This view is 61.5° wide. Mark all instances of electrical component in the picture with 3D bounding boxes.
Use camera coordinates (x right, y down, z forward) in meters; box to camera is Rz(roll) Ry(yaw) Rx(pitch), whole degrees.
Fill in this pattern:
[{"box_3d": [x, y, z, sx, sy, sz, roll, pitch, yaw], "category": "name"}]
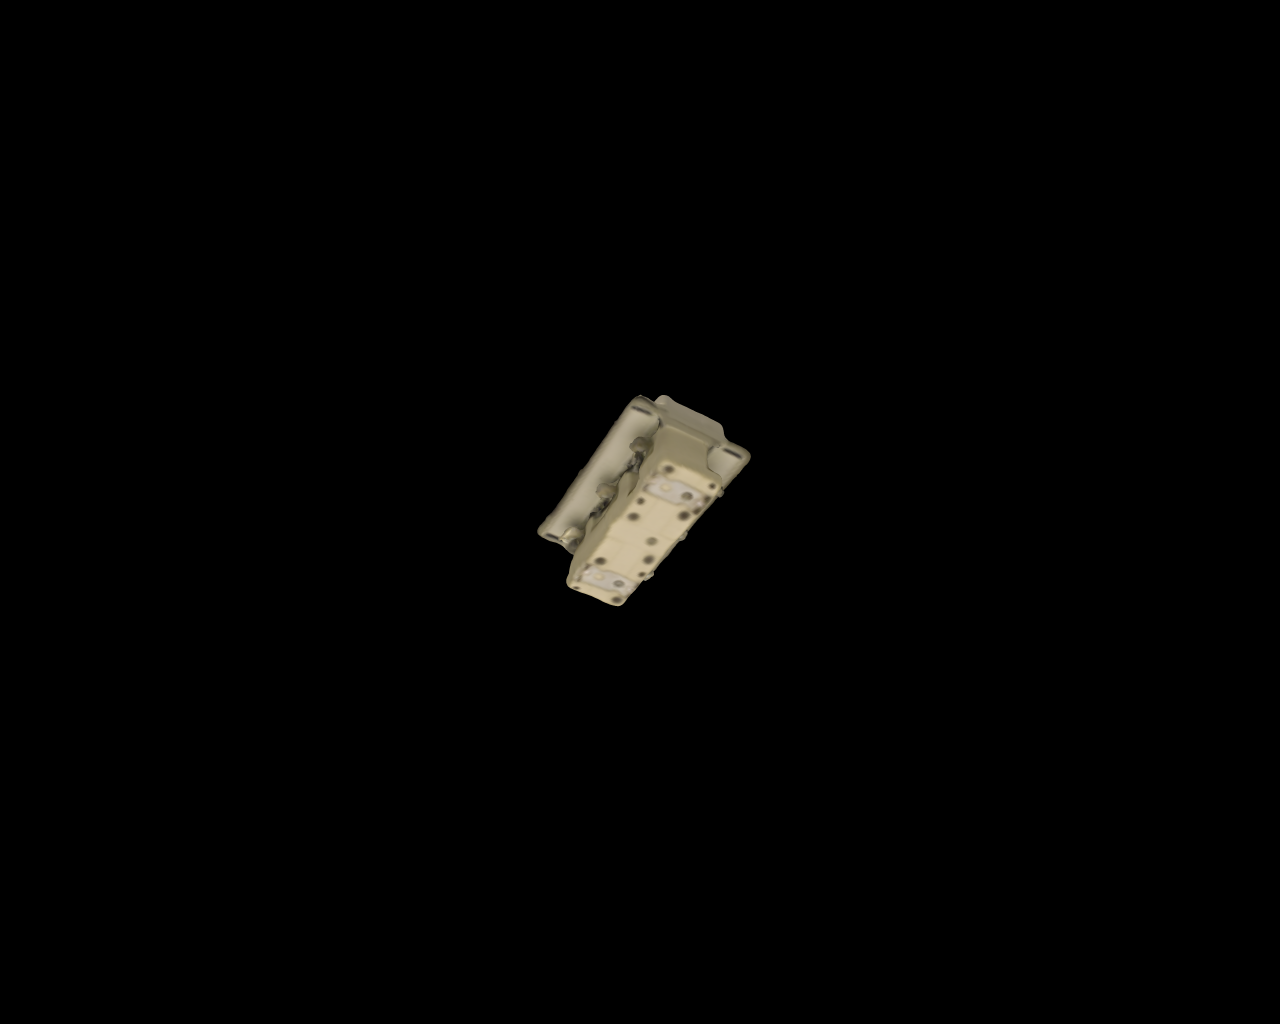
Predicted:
[{"box_3d": [0.001, -0.003, 0.650, 0.079, 0.063, 0.121, 25, -54, -20], "category": "electrical component"}]
